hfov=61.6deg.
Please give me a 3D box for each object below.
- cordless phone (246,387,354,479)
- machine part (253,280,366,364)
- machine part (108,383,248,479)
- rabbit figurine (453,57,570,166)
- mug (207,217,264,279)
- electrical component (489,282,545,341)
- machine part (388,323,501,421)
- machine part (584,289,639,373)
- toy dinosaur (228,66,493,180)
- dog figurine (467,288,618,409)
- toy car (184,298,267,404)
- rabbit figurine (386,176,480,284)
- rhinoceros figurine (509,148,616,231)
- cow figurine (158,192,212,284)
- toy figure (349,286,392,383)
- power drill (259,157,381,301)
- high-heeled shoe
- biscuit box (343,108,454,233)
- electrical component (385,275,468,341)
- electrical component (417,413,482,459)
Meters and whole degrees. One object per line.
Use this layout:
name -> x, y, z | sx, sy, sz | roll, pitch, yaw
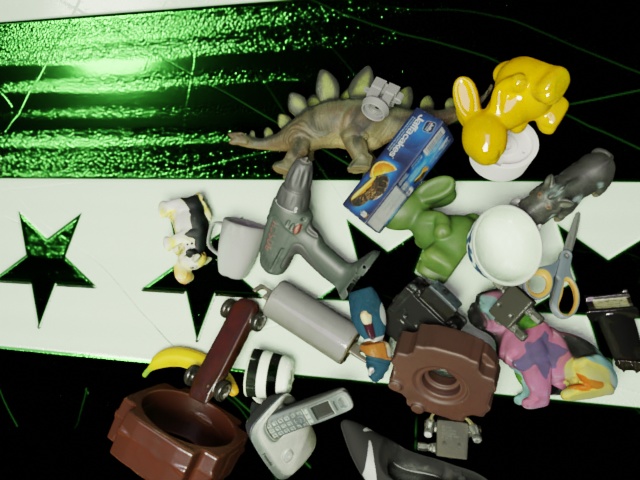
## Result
cordless phone -> -0.020, 0.316, 0.918 | 0.184, 0.089, 0.146 | -21, 117, 8
machine part -> -0.013, 0.144, 0.957 | 0.243, 0.079, 0.079 | 30, 92, 15
machine part -> -0.242, 0.341, 0.929 | 0.202, 0.201, 0.087 | 28, 94, 14
rabbit figurine -> 0.282, -0.201, 0.844 | 0.162, 0.121, 0.173 | 37, 90, 22
mug -> -0.163, 0.015, 1.004 | 0.110, 0.081, 0.107 | 14, 97, 8
electrical component -> 0.290, 0.103, 0.816 | 0.063, 0.021, 0.094 | -53, 57, 19
machine part -> 0.195, 0.212, 0.849 | 0.180, 0.056, 0.179 | 13, 129, 16
machine part -> 0.467, 0.141, 0.838 | 0.084, 0.039, 0.139 | -7, 50, 7
toy dinosaur -> 0.067, -0.204, 0.958 | 0.472, 0.105, 0.198 | 0, 81, 6
dog figurine -> 0.345, 0.149, 0.856 | 0.192, 0.108, 0.219 | -16, 79, 12
toy car -> -0.171, 0.200, 0.981 | 0.089, 0.053, 0.202 | 17, 70, 24
rabbit figurine -> 0.180, -0.033, 0.904 | 0.170, 0.121, 0.159 | 34, 90, 14
rhinoceros figurine -> 0.387, -0.071, 0.863 | 0.190, 0.112, 0.073 | -33, 81, 1
cow figurine -> -0.248, -0.004, 1.035 | 0.098, 0.068, 0.167 | -14, 83, 6
toy figure -> 0.086, 0.156, 0.886 | 0.058, 0.064, 0.154 | -19, 83, 36
power drill -> -0.002, -0.003, 0.930 | 0.207, 0.086, 0.232 | 32, 123, 1
high-heeled shoe -> 0.158, 0.364, 0.879 | 0.248, 0.086, 0.145 | 46, 117, -4
biscuit box -> 0.127, -0.112, 0.874 | 0.063, 0.059, 0.202 | 41, 96, 35
electrical component -> 0.173, 0.129, 0.895 | 0.115, 0.058, 0.134 | 42, 126, 13
electrical component -> 0.218, 0.326, 0.899 | 0.102, 0.045, 0.078 | 8, 86, 14
